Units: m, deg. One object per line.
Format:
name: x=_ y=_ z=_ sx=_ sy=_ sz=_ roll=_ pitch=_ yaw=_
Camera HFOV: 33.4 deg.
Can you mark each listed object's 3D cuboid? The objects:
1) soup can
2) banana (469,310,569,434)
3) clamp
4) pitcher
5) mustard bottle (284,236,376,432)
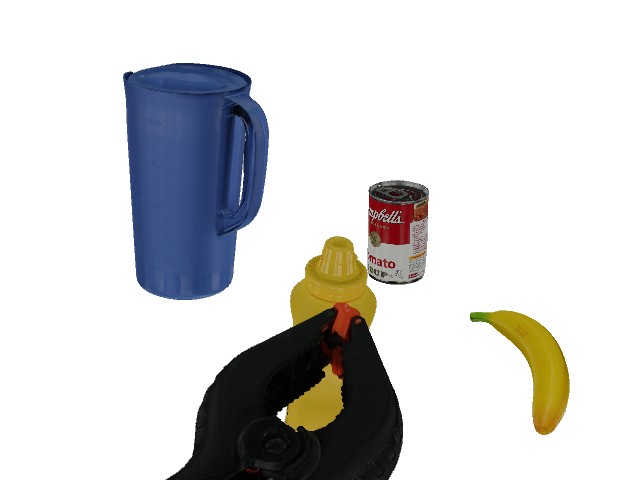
soup can: x=0.087 y=-0.009 z=1.212 sx=0.068 sy=0.102 sz=0.068 roll=0 pitch=24 yaw=0
banana: x=0.226 y=0.130 z=1.137 sx=0.069 sy=0.037 sz=0.198 roll=-26 pitch=34 yaw=1
clamp: x=-0.009 y=0.092 z=0.386 sx=0.120 sy=0.039 sz=0.171 roll=25 pitch=49 yaw=17
pitcher: x=-0.136 y=-0.061 z=1.143 sx=0.145 sy=0.243 sz=0.149 roll=0 pitch=22 yaw=-9
mustard bottle: x=0.005 y=0.082 z=0.735 sx=0.058 sy=0.192 sz=0.096 roll=6 pitch=32 yaw=3
